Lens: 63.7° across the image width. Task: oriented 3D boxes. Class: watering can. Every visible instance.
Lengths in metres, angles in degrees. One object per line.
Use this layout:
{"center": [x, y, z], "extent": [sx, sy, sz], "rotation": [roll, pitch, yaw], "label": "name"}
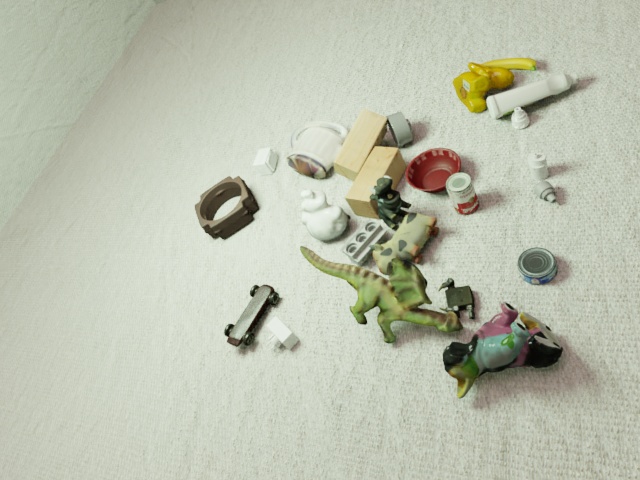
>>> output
{"center": [0.032, -0.303, 1.735], "extent": [0.350, 0.102, 0.228], "rotation": [20, 67, 29], "label": "watering can"}

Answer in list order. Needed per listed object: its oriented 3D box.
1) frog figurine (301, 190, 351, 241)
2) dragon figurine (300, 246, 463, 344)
{"center": [0.005, -0.076, 1.519], "extent": [0.137, 0.156, 0.125], "rotation": [3, 58, 33], "label": "frog figurine"}
{"center": [0.153, 0.103, 1.196], "extent": [0.238, 0.409, 0.125], "rotation": [-47, 8, 50], "label": "dragon figurine"}
